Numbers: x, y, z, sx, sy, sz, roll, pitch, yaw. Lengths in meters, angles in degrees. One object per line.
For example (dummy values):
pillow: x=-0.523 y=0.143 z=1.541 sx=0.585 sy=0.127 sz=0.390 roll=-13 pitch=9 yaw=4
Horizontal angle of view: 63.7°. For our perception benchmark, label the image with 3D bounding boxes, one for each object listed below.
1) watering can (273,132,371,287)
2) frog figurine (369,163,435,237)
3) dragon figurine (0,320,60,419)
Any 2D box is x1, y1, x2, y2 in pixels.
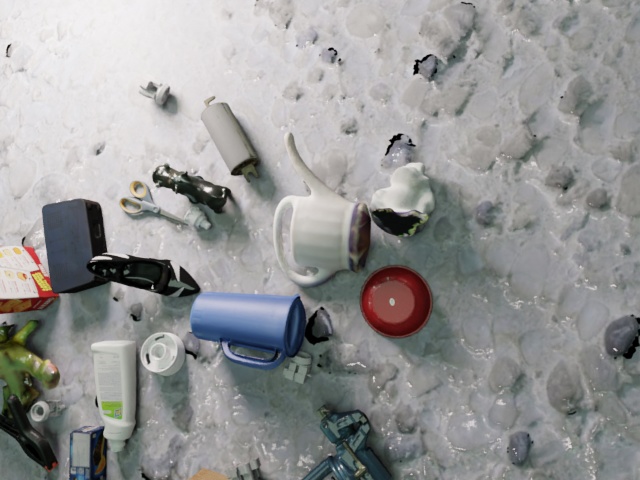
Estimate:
watering can: x=0.003 y=-0.057 z=1.131 sx=0.224 sy=0.105 sz=0.344 roll=6 pitch=103 yaw=15
frog figurine: x=0.181 y=-0.091 z=1.126 sx=0.137 sy=0.120 sz=0.163 roll=-5 pitch=47 yaw=22
dragon figurine: x=-0.814 y=0.338 z=1.304 sx=0.408 sy=0.123 sz=0.243 roll=-16 pitch=88 yaw=21
